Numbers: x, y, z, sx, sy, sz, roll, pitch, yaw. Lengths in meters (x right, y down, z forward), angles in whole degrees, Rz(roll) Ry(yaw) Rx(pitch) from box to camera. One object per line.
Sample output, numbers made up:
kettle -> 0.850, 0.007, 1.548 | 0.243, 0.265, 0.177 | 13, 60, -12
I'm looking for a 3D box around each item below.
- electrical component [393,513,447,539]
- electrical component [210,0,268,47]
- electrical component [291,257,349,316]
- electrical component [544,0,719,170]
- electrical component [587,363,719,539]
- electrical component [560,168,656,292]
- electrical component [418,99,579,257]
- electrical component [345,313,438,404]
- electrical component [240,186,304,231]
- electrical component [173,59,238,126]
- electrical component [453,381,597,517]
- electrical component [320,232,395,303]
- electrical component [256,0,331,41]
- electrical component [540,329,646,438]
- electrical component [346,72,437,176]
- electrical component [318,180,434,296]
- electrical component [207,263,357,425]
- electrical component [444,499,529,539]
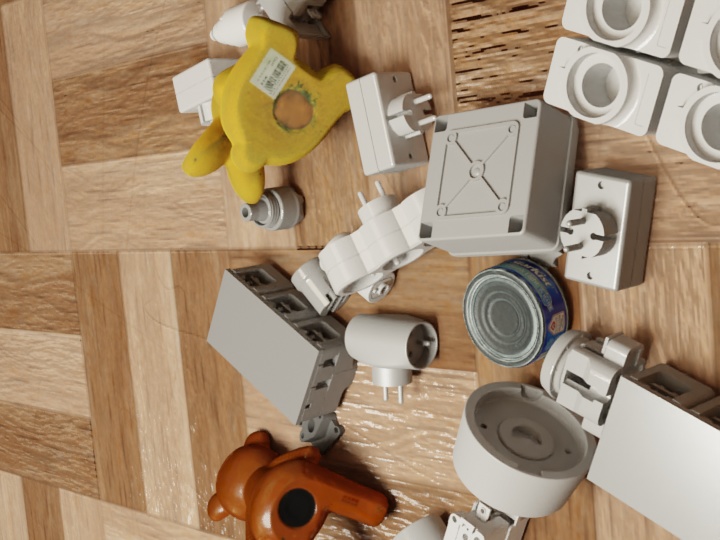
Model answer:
electrical component -> 0.061, 0.253, 0.972 | 0.047, 0.055, 0.055 | 58, 132, 25
electrical component -> -0.122, -0.242, 1.073 | 0.078, 0.040, 0.040 | -5, 94, 46
electrical component -> -0.037, 0.016, 1.038 | 0.046, 0.040, 0.040 | 53, 130, 18
electrical component -> 0.222, -0.139, 0.730 | 0.186, 0.060, 0.105 | 29, 117, 38
electrical component -> 0.249, 0.140, 0.754 | 0.150, 0.062, 0.089 | 31, 118, 38
electrical component -> 0.173, -0.029, 0.789 | 0.047, 0.076, 0.083 | 17, 110, 42
electrical component -> 0.107, -0.069, 0.839 | 0.109, 0.056, 0.108 | -2, 75, 46
electrical component -> 0.029, 0.082, 0.978 | 0.077, 0.044, 0.079 | 5, 101, 45
electrical component -> -0.089, -0.059, 1.058 | 0.043, 0.062, 0.043 | 11, 105, 44
electrical component -> -0.150, -0.172, 1.109 | 0.066, 0.047, 0.076 | -14, 87, 46
electrical component -> 0.126, 0.146, 0.852 | 0.108, 0.108, 0.060 | 42, 130, 32
electrical component -> 0.000, 0.000, 0.996 | 0.065, 0.044, 0.044 | 39, 123, 28
electrical component -> -0.056, -0.255, 1.003 | 0.063, 0.042, 0.081 | -49, 64, 37
electrical component -> 0.176, 0.080, 0.821 | 0.057, 0.058, 0.078 | 29, 117, 35
electrical component -> 0.037, -0.131, 0.928 | 0.076, 0.047, 0.083 | -13, 88, 46
electrical component -> 0.022, -0.041, 0.934 | 0.138, 0.052, 0.073 | -31, 75, 22
electrical component -> -0.076, 0.070, 1.070 | 0.150, 0.062, 0.089 | 38, 123, 34
electrical component -> 0.105, 0.225, 0.915 | 0.042, 0.064, 0.081 | 32, 119, 39
